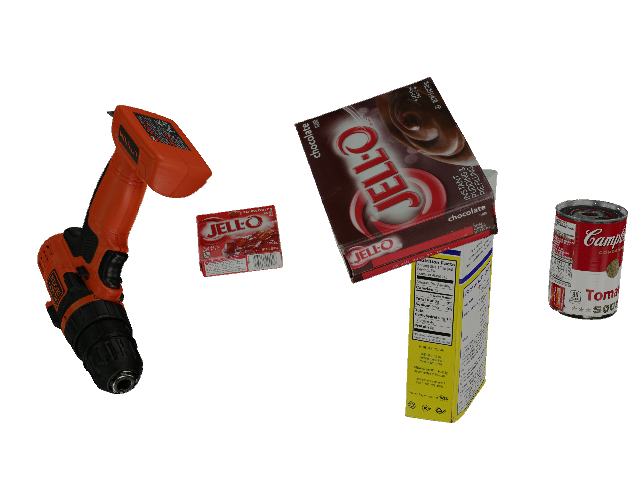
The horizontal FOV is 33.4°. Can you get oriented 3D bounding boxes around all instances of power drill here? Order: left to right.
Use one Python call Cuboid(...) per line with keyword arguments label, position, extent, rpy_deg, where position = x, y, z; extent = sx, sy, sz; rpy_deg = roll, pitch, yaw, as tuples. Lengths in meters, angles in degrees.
Cuboid(label="power drill", position=(-0.156, 0.003, 0.841), extent=(0.057, 0.188, 0.185), rpy_deg=(14, 25, -40))

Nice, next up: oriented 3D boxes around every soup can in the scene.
Cuboid(label="soup can", position=(0.259, 0.018, 1.039), extent=(0.068, 0.102, 0.068), rpy_deg=(1, 18, 0))

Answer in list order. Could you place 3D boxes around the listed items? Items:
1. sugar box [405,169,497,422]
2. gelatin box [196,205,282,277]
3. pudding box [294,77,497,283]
Cuboid(label="sugar box", position=(0.098, 0.039, 0.805), extent=(0.048, 0.176, 0.093), rpy_deg=(5, 16, 22))
Cuboid(label="gelatin box", position=(-0.089, 0.000, 1.161), extent=(0.089, 0.030, 0.073), rpy_deg=(-7, 45, -3))
Cuboid(label="pudding box", position=(0.042, -0.037, 0.626), extent=(0.090, 0.039, 0.113), rpy_deg=(-19, 45, -1))
